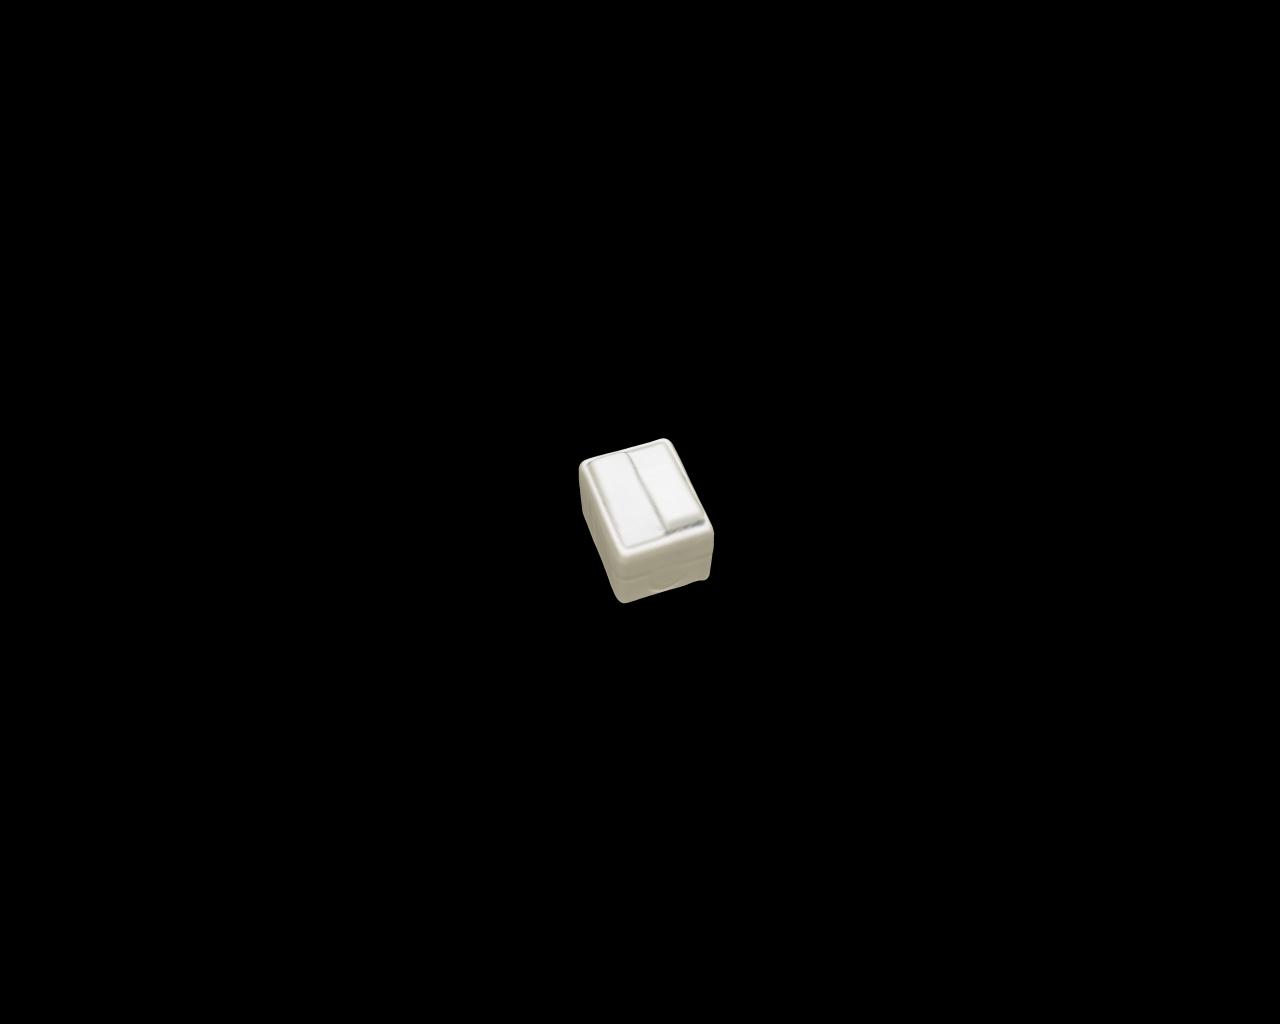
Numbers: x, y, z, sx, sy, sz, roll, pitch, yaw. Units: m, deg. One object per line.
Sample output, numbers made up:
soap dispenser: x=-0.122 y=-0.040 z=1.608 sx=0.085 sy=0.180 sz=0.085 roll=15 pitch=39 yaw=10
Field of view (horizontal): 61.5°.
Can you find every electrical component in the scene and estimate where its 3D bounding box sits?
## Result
electrical component: x=0.001 y=-0.003 z=0.650 sx=0.062 sy=0.096 sz=0.061 roll=-15 pitch=-36 yaw=-11
